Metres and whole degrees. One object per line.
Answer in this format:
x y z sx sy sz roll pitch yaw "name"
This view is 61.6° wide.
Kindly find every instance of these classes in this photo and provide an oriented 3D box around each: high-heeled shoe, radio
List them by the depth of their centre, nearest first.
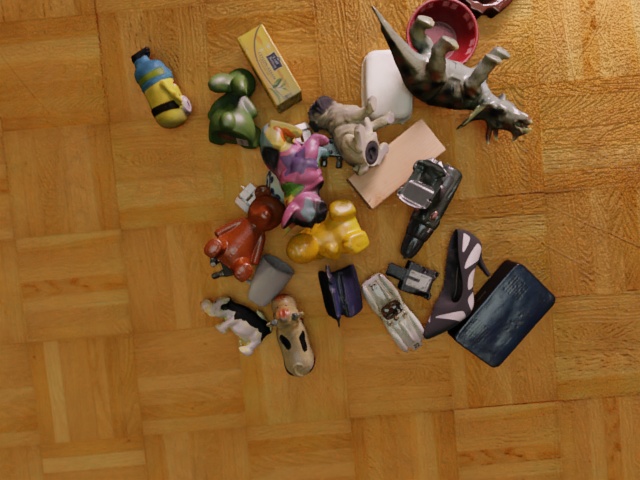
0.290 0.097 1.224 0.249 0.086 0.145 -46 105 -11 "high-heeled shoe"
0.419 0.172 1.242 0.131 0.073 0.229 39 94 -3 "radio"

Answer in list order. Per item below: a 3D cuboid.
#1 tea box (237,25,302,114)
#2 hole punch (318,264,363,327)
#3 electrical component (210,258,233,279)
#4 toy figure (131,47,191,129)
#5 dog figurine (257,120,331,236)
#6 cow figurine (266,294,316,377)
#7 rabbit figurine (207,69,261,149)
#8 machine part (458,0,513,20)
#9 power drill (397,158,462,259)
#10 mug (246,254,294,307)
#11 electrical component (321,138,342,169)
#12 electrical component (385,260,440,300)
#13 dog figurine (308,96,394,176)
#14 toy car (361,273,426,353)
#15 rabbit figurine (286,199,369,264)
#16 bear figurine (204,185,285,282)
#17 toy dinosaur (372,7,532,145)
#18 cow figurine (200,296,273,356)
-0.110 -0.377 1.199 0.068 0.098 0.169 -30 91 1 "tea box"
0.054 0.116 1.221 0.092 0.116 0.142 -10 93 -7 "hole punch"
-0.210 0.045 1.248 0.102 0.045 0.078 -11 92 1 "electrical component"
-0.362 -0.337 1.211 0.089 0.082 0.180 -32 98 15 "toy figure"
-0.063 -0.123 1.132 0.192 0.108 0.219 17 77 2 "dog figurine"
-0.066 0.216 1.217 0.085 0.127 0.194 -16 96 -2 "cow figurine"
-0.195 -0.307 1.189 0.121 0.159 0.170 6 78 9 "rabbit figurine"
0.367 -0.587 1.206 0.179 0.056 0.179 0 93 -1 "machine part"
0.229 -0.074 1.166 0.086 0.207 0.232 30 87 29 "power drill"
-0.131 0.093 1.233 0.109 0.081 0.107 27 101 -11 "mug"
0.032 -0.213 1.244 0.063 0.021 0.094 7 94 0 "electrical component"
0.209 0.087 1.248 0.119 0.048 0.074 18 93 0 "electrical component"
0.045 -0.227 1.173 0.191 0.121 0.172 7 68 39 "dog figurine"
0.172 0.170 1.248 0.073 0.056 0.201 -35 92 2 "toy car"
-0.002 -0.004 1.190 0.173 0.162 0.121 -26 95 -20 "rabbit figurine"
-0.146 -0.020 1.169 0.120 0.132 0.196 43 90 -9 "bear figurine"
0.265 -0.342 1.148 0.405 0.131 0.192 21 127 -6 "toy dinosaur"
-0.194 0.179 1.244 0.167 0.068 0.098 45 87 -6 "cow figurine"
